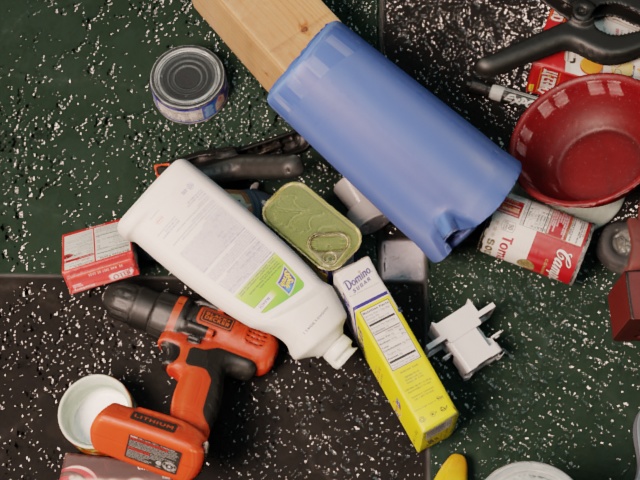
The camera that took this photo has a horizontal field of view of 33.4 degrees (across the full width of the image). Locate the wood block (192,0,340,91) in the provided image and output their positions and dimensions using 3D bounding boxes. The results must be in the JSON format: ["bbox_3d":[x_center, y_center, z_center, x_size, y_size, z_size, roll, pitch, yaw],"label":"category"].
[{"bbox_3d":[-0.052,-0.240,1.184,0.090,0.090,0.206,-35,70,-13],"label":"wood block"}]

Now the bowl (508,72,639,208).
[{"bbox_3d":[0.278,-0.090,1.086,0.162,0.055,0.162,-15,55,23],"label":"bowl"}]

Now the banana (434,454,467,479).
[{"bbox_3d":[0.073,0.280,0.991,0.197,0.037,0.070,-34,70,-12],"label":"banana"}]

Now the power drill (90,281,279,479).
[{"bbox_3d":[-0.147,0.126,1.012,0.184,0.057,0.187,19,42,3],"label":"power drill"}]

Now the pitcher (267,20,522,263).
[{"bbox_3d":[0.072,-0.105,1.067,0.243,0.149,0.145,41,76,-6],"label":"pitcher"}]

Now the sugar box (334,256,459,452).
[{"bbox_3d":[0.070,0.111,1.031,0.048,0.093,0.176,-28,69,-10],"label":"sugar box"}]

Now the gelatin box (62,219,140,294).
[{"bbox_3d":[-0.224,0.015,1.091,0.073,0.030,0.089,-17,29,-5],"label":"gelatin box"}]

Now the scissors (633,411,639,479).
[{"bbox_3d":[0.293,0.221,1.010,0.201,0.016,0.096,-25,64,-15],"label":"scissors"}]

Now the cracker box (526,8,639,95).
[{"bbox_3d":[0.353,-0.210,1.168,0.214,0.072,0.164,19,68,11],"label":"cracker box"}]

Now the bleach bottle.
[{"bbox_3d":[-0.072,0.038,1.037,0.251,0.068,0.102,42,88,5],"label":"bleach bottle"}]

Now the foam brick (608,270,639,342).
[{"bbox_3d":[0.319,0.065,1.050,0.053,0.078,0.051,-2,69,2],"label":"foam brick"}]

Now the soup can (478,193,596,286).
[{"bbox_3d":[0.220,-0.003,1.087,0.102,0.068,0.068,21,70,11],"label":"soup can"}]

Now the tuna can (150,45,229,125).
[{"bbox_3d":[-0.146,-0.174,1.190,0.086,0.034,0.086,-1,66,1],"label":"tuna can"}]

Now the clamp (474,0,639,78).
[{"bbox_3d":[0.269,-0.239,1.126,0.210,0.036,0.164,2,66,5],"label":"clamp"}]

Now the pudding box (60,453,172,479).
[{"bbox_3d":[-0.194,0.254,1.009,0.113,0.039,0.090,5,68,4],"label":"pudding box"}]

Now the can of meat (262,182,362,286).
[{"bbox_3d":[-0.007,0.001,1.084,0.102,0.084,0.057,39,73,16],"label":"can of meat"}]

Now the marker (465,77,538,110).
[{"bbox_3d":[0.219,-0.155,1.177,0.121,0.020,0.020,19,69,9],"label":"marker"}]

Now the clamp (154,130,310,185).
[{"bbox_3d":[-0.089,-0.077,1.116,0.171,0.120,0.039,-15,104,0],"label":"clamp"}]

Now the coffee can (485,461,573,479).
[{"bbox_3d":[0.176,0.259,0.939,0.103,0.140,0.103,-1,67,2],"label":"coffee can"}]
